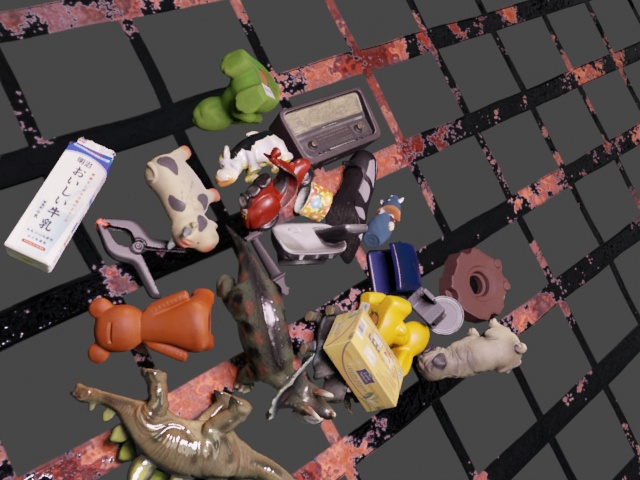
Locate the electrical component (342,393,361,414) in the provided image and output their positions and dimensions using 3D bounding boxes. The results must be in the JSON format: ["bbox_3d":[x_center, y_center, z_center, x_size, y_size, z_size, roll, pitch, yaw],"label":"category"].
[{"bbox_3d":[0.083,0.305,1.089,0.102,0.045,0.078,-3,50,-30],"label":"electrical component"}]

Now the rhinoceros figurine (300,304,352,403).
[{"bbox_3d":[0.020,0.220,1.049,0.112,0.073,0.190,38,42,-43],"label":"rhinoceros figurine"}]

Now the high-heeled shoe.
[{"bbox_3d":[0.083,-0.076,1.189,0.145,0.086,0.248,-5,98,-59],"label":"high-heeled shoe"}]

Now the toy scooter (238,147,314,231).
[{"bbox_3d":[-0.094,-0.107,1.037,0.184,0.135,0.075,-46,61,-8],"label":"toy scooter"}]

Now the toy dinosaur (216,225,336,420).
[{"bbox_3d":[-0.099,0.150,0.953,0.131,0.192,0.404,-18,87,-31],"label":"toy dinosaur"}]

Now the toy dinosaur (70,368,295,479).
[{"bbox_3d":[-0.197,0.351,0.906,0.471,0.105,0.198,24,75,-10],"label":"toy dinosaur"}]

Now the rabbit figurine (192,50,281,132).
[{"bbox_3d":[-0.173,-0.278,1.062,0.121,0.170,0.159,64,19,-1],"label":"rabbit figurine"}]

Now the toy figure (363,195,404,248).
[{"bbox_3d":[0.142,-0.044,1.193,0.064,0.057,0.154,20,45,18],"label":"toy figure"}]

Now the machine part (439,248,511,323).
[{"bbox_3d":[0.366,0.107,1.272,0.179,0.056,0.179,6,74,-23],"label":"machine part"}]

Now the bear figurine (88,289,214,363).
[{"bbox_3d":[-0.285,0.148,0.920,0.196,0.132,0.120,-3,90,-4],"label":"bear figurine"}]

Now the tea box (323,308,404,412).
[{"bbox_3d":[0.085,0.225,1.008,0.169,0.068,0.098,59,32,-18],"label":"tea box"}]

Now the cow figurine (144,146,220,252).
[{"bbox_3d":[-0.249,-0.065,0.979,0.195,0.085,0.127,59,37,-4],"label":"cow figurine"}]

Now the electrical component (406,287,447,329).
[{"bbox_3d":[0.225,0.141,1.136,0.048,0.119,0.075,-45,69,1],"label":"electrical component"}]

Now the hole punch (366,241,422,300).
[{"bbox_3d":[0.176,0.063,1.173,0.116,0.092,0.142,-2,74,-31],"label":"hole punch"}]

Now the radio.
[{"bbox_3d":[0.016,-0.238,1.177,0.229,0.073,0.131,-26,89,-29],"label":"radio"}]

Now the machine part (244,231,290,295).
[{"bbox_3d":[-0.100,0.046,1.045,0.039,0.084,0.139,-30,90,-6],"label":"machine part"}]

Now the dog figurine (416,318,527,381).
[{"bbox_3d":[0.323,0.253,1.152,0.190,0.172,0.121,-10,71,-35],"label":"dog figurine"}]

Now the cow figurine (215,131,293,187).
[{"bbox_3d":[-0.147,-0.169,1.081,0.167,0.068,0.098,-24,82,-33],"label":"cow figurine"}]

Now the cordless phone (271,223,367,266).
[{"bbox_3d":[-0.003,-0.004,1.044,0.146,0.184,0.088,-1,82,-27],"label":"cordless phone"}]

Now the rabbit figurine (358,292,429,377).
[{"bbox_3d":[0.163,0.200,1.116,0.173,0.122,0.162,23,70,-36],"label":"rabbit figurine"}]
